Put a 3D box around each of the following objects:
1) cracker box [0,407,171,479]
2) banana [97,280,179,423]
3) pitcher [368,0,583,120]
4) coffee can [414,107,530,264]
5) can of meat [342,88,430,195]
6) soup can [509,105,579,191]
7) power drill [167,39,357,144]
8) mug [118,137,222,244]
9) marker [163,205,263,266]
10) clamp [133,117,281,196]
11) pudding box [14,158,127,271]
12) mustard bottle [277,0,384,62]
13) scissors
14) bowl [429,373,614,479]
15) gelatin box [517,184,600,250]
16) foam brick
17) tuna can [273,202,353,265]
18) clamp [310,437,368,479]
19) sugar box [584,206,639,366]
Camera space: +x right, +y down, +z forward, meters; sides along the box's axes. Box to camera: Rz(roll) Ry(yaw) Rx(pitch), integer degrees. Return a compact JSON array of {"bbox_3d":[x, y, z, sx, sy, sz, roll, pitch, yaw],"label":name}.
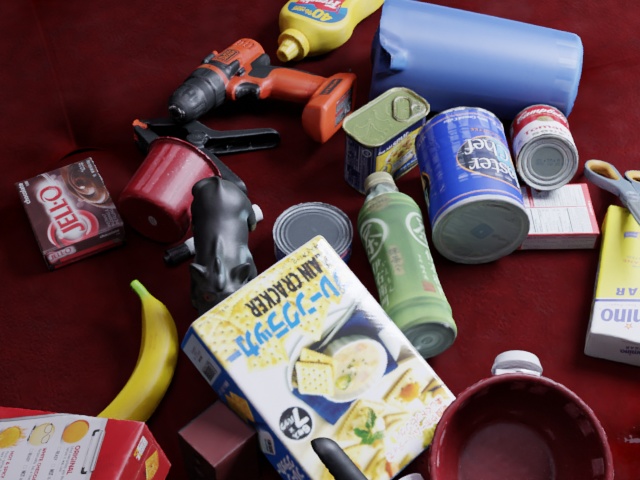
[{"bbox_3d":[-0.253,0.227,0.886,0.214,0.072,0.164,1,47,26],"label":"cracker box"},{"bbox_3d":[-0.178,0.132,1.024,0.069,0.037,0.197,16,52,-4],"label":"banana"},{"bbox_3d":[0.182,-0.212,1.280,0.243,0.145,0.149,10,62,3],"label":"pitcher"},{"bbox_3d":[0.162,-0.060,1.152,0.102,0.103,0.140,-3,49,-3],"label":"coffee can"},{"bbox_3d":[0.073,-0.110,1.209,0.102,0.084,0.057,-35,58,-27],"label":"can of meat"},{"bbox_3d":[0.249,-0.103,1.191,0.068,0.068,0.102,5,25,4],"label":"soup can"},{"bbox_3d":[-0.064,-0.172,1.257,0.188,0.057,0.184,19,41,19],"label":"power drill"},{"bbox_3d":[-0.174,-0.050,1.161,0.117,0.093,0.081,-2,47,39],"label":"mug"},{"bbox_3d":[-0.117,-0.004,1.159,0.121,0.020,0.020,-29,55,-23],"label":"marker"},{"bbox_3d":[-0.139,-0.099,1.226,0.171,0.039,0.120,8,37,7],"label":"clamp"},{"bbox_3d":[-0.272,-0.029,1.166,0.090,0.039,0.114,-21,52,-16],"label":"pudding box"},{"bbox_3d":[0.002,-0.290,1.382,0.096,0.058,0.191,24,53,21],"label":"mustard bottle"},{"bbox_3d":[0.350,-0.044,1.149,0.096,0.016,0.202,3,24,-14],"label":"scissors"},{"bbox_3d":[0.170,0.200,0.936,0.162,0.055,0.162,1,75,-4],"label":"bowl"},{"bbox_3d":[0.254,-0.025,1.171,0.089,0.030,0.073,-2,51,-2],"label":"gelatin box"},{"bbox_3d":[-0.089,0.191,0.951,0.051,0.078,0.053,-37,57,-27],"label":"foam brick"},{"bbox_3d":[-0.008,0.001,1.144,0.086,0.034,0.086,0,49,0],"label":"tuna can"},{"bbox_3d":[0.059,0.273,0.879,0.210,0.164,0.036,23,7,-2],"label":"clamp"},{"bbox_3d":[0.330,0.047,1.098,0.093,0.048,0.176,11,48,11],"label":"sugar box"}]
